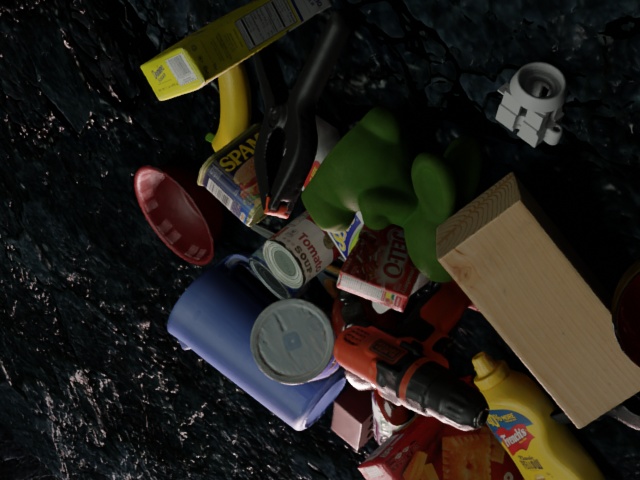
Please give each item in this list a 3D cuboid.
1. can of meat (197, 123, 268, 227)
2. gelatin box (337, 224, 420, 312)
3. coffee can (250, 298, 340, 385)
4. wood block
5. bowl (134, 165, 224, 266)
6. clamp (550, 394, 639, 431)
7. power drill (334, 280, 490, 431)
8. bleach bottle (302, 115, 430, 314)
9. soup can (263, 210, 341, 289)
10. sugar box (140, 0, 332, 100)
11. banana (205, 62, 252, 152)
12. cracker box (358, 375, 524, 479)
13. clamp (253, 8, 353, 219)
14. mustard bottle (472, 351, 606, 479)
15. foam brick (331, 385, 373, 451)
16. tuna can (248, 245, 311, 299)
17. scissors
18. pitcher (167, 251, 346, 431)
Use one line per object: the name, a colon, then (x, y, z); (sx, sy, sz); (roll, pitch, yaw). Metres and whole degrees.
can of meat: (-0.078, -0.075, 1.252); (0.084, 0.102, 0.057); (43, 149, 11)
gelatin box: (0.067, 0.022, 1.086); (0.073, 0.089, 0.030); (21, 140, 8)
coffee can: (-0.023, 0.127, 1.331); (0.103, 0.103, 0.140); (46, -178, 10)
wood block: (0.202, 0.054, 0.958); (0.091, 0.090, 0.206); (-38, 102, 16)
bowl: (-0.183, -0.046, 1.471); (0.162, 0.055, 0.162); (35, 146, 28)
clamp: (0.288, 0.153, 1.054); (0.172, 0.039, 0.120); (21, 139, 41)
power drill: (0.133, 0.097, 1.058); (0.185, 0.187, 0.057); (26, 140, 40)
bleach bottle: (0.028, -0.044, 1.179); (0.251, 0.068, 0.103); (53, 148, 3)
soup can: (-0.008, 0.002, 1.235); (0.069, 0.102, 0.068); (35, 146, 28)
sugar box: (-0.081, -0.201, 1.044); (0.094, 0.176, 0.048); (-5, 121, 55)
banana: (-0.110, -0.155, 1.272); (0.070, 0.037, 0.198); (43, 149, 15)
cracker box: (0.174, 0.291, 1.233); (0.214, 0.164, 0.072); (52, 152, 0)
clamp: (-0.026, -0.129, 1.082); (0.165, 0.036, 0.210); (-15, 67, 54)
mustard bottle: (0.228, 0.204, 1.172); (0.191, 0.058, 0.096); (55, 153, -5)
foam brick: (0.052, 0.238, 1.455); (0.051, 0.052, 0.078); (37, 148, 24)
tuna can: (-0.053, 0.044, 1.389); (0.086, 0.033, 0.086); (42, 164, 15)
scissors: (-0.015, 0.033, 1.364); (0.202, 0.016, 0.096); (15, 134, 46)
pitcher: (-0.079, 0.140, 1.472); (0.243, 0.145, 0.149); (38, 160, 16)
